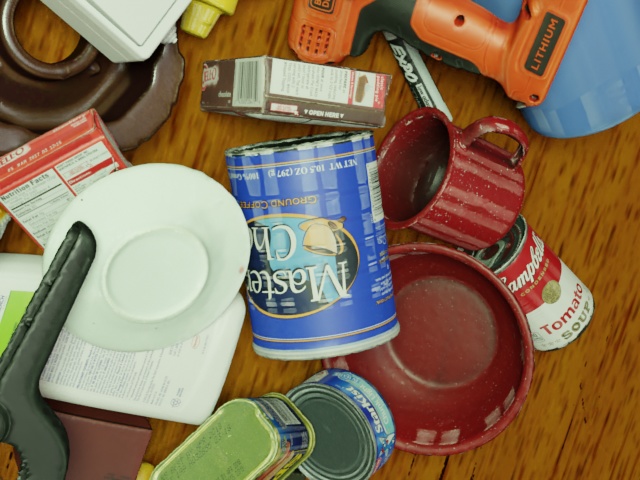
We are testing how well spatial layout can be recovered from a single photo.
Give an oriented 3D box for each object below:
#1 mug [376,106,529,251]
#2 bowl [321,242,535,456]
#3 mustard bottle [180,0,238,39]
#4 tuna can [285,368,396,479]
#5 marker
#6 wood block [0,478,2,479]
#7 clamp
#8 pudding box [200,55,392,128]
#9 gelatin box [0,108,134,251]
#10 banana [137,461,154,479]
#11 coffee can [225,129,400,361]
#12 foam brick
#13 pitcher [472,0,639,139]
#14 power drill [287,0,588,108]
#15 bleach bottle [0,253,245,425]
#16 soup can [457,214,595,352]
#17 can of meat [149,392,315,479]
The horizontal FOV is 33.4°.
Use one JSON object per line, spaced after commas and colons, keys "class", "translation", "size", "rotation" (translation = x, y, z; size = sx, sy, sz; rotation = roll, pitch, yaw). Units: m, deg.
{"class": "mug", "translation": [0.102, -0.047, 0.778], "size": [0.081, 0.093, 0.117], "rotation": [20, 132, -32]}
{"class": "bowl", "translation": [0.084, 0.076, 0.797], "size": [0.055, 0.162, 0.162], "rotation": [-27, 121, -66]}
{"class": "mustard bottle", "translation": [-0.049, -0.223, 0.691], "size": [0.096, 0.058, 0.191], "rotation": [18, 94, -40]}
{"class": "tuna can", "translation": [0.013, 0.139, 0.787], "size": [0.033, 0.086, 0.086], "rotation": [-28, 116, -51]}
{"class": "marker", "translation": [0.065, -0.136, 0.786], "size": [0.020, 0.020, 0.121], "rotation": [-36, 114, -14]}
{"class": "wood block", "translation": [-0.272, 0.144, 0.655], "size": [0.090, 0.090, 0.206], "rotation": [-41, 116, -12]}
{"class": "clamp", "translation": [-0.187, 0.093, 0.610], "size": [0.164, 0.036, 0.210], "rotation": [-18, 109, -16]}
{"class": "pudding box", "translation": [-0.019, -0.097, 0.704], "size": [0.089, 0.114, 0.039], "rotation": [3, 98, -26]}
{"class": "gelatin box", "translation": [-0.146, -0.028, 0.643], "size": [0.073, 0.030, 0.089], "rotation": [-28, 141, 0]}
{"class": "banana", "translation": [-0.184, 0.239, 0.747], "size": [0.197, 0.037, 0.069], "rotation": [-36, 115, -14]}
{"class": "coffee can", "translation": [-0.005, 0.001, 0.729], "size": [0.102, 0.103, 0.140], "rotation": [-11, 99, -23]}
{"class": "foam brick", "translation": [-0.162, 0.136, 0.725], "size": [0.078, 0.051, 0.053], "rotation": [17, 97, -26]}
{"class": "pitcher", "translation": [0.148, -0.192, 0.760], "size": [0.144, 0.149, 0.242], "rotation": [-53, 125, -38]}
{"class": "power drill", "translation": [0.078, -0.175, 0.686], "size": [0.187, 0.057, 0.185], "rotation": [20, 133, 6]}
{"class": "bleach bottle", "translation": [-0.181, 0.049, 0.692], "size": [0.250, 0.068, 0.102], "rotation": [17, 93, -25]}
{"class": "soup can", "translation": [0.162, 0.034, 0.844], "size": [0.102, 0.069, 0.068], "rotation": [43, 82, -28]}
{"class": "can of meat", "translation": [-0.061, 0.154, 0.742], "size": [0.102, 0.084, 0.057], "rotation": [-44, 74, 5]}
